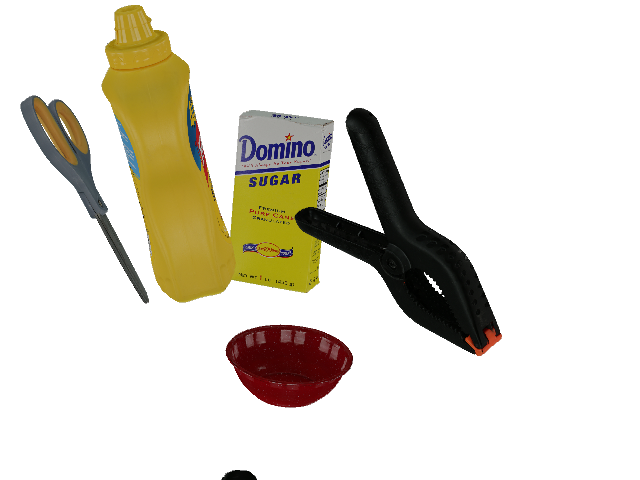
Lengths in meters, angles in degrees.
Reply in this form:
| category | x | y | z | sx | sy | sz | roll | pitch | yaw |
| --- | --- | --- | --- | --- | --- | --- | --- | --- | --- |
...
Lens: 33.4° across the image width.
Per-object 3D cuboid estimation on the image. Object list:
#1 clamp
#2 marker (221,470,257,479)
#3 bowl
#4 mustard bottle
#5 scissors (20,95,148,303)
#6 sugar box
| category | x | y | z | sx | sy | sz | roll | pitch | yaw |
| --- | --- | --- | --- | --- | --- | --- | --- | --- | --- |
| clamp | 0.068 | 0.002 | 0.854 | 0.036 | 0.210 | 0.165 | -34 | -21 | -31 |
| marker | -0.048 | 0.129 | 0.417 | 0.020 | 0.020 | 0.121 | 0 | 24 | 17 |
| bowl | -0.041 | 0.166 | 1.358 | 0.162 | 0.055 | 0.162 | 4 | 21 | -2 |
| mustard bottle | -0.104 | -0.061 | 0.709 | 0.058 | 0.191 | 0.096 | -13 | 28 | -4 |
| scissors | -0.200 | -0.045 | 0.946 | 0.016 | 0.201 | 0.096 | -25 | 23 | 11 |
| sugar box | -0.042 | -0.041 | 1.099 | 0.093 | 0.176 | 0.048 | 9 | 16 | 15 |
